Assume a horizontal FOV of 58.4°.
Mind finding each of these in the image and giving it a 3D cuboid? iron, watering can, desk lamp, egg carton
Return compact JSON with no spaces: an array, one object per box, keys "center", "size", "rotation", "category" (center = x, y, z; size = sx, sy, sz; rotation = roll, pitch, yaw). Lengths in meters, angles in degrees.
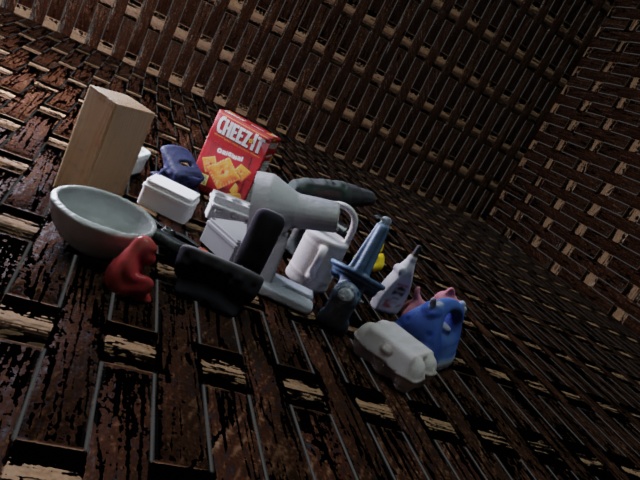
[{"center":[0.244,0.173,1.165],"size":[0.118,0.141,0.259],"rotation":[36,17,31],"category":"iron"},{"center":[0.009,0.003,1.224],"size":[0.101,0.194,0.172],"rotation":[20,17,-24],"category":"watering can"},{"center":[-0.065,-0.002,1.078],"size":[0.203,0.213,0.118],"rotation":[25,15,-8],"category":"desk lamp"},{"center":[0.132,0.202,1.016],"size":[0.150,0.069,0.108],"rotation":[36,17,29],"category":"egg carton"}]

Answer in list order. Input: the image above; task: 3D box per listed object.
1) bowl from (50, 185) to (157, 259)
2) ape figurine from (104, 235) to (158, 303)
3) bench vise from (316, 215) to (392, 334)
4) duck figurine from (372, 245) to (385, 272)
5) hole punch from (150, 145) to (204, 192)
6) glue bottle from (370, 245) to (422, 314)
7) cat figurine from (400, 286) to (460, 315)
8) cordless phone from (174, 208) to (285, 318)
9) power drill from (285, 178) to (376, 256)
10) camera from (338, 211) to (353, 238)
[{"center":[-0.352,-0.018,0.912],"size":[0.167,0.074,0.167],"rotation":[25,15,-7],"category":"bowl"},{"center":[-0.268,0.037,0.839],"size":[0.076,0.092,0.077],"rotation":[22,16,-19],"category":"ape figurine"},{"center":[0.085,0.065,1.100],"size":[0.122,0.219,0.207],"rotation":[24,15,-12],"category":"bench vise"},{"center":[0.146,0.035,1.562],"size":[0.105,0.086,0.077],"rotation":[11,22,-47],"category":"duck figurine"},{"center":[-0.341,-0.174,1.412],"size":[0.101,0.091,0.109],"rotation":[34,16,23],"category":"hole punch"},{"center":[0.182,0.085,1.289],"size":[0.078,0.173,0.037],"rotation":[15,19,-38],"category":"glue bottle"},{"center":[0.263,0.150,1.319],"size":[0.128,0.117,0.067],"rotation":[25,15,-9],"category":"cat figurine"},{"center":[-0.147,0.016,0.934],"size":[0.148,0.185,0.094],"rotation":[23,15,-13],"category":"cordless phone"},{"center":[0.005,-0.053,1.377],"size":[0.230,0.208,0.075],"rotation":[17,18,-34],"category":"power drill"},{"center":[0.022,-0.040,1.567],"size":[0.136,0.101,0.143],"rotation":[31,16,15],"category":"camera"}]
